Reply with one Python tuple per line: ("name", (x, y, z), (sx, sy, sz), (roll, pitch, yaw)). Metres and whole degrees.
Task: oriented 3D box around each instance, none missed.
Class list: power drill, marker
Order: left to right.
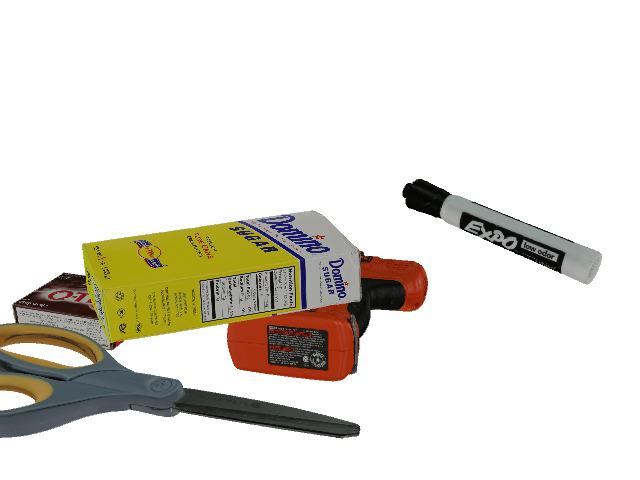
("power drill", (-0.013, 0.055, 0.928), (0.185, 0.057, 0.187), (2, 19, 18))
("marker", (0.099, -0.007, 0.600), (0.121, 0.020, 0.020), (25, 13, 28))

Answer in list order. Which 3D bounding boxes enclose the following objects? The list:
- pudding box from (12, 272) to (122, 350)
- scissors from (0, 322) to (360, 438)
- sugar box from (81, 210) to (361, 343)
("pudding box", (-0.231, 0.069, 1.055), (0.114, 0.039, 0.090), (5, 19, 21))
("scissors", (-0.092, 0.079, 0.497), (0.202, 0.016, 0.096), (15, 28, 27))
("sugar box", (-0.069, 0.021, 0.738), (0.176, 0.048, 0.093), (-11, 24, -17))
